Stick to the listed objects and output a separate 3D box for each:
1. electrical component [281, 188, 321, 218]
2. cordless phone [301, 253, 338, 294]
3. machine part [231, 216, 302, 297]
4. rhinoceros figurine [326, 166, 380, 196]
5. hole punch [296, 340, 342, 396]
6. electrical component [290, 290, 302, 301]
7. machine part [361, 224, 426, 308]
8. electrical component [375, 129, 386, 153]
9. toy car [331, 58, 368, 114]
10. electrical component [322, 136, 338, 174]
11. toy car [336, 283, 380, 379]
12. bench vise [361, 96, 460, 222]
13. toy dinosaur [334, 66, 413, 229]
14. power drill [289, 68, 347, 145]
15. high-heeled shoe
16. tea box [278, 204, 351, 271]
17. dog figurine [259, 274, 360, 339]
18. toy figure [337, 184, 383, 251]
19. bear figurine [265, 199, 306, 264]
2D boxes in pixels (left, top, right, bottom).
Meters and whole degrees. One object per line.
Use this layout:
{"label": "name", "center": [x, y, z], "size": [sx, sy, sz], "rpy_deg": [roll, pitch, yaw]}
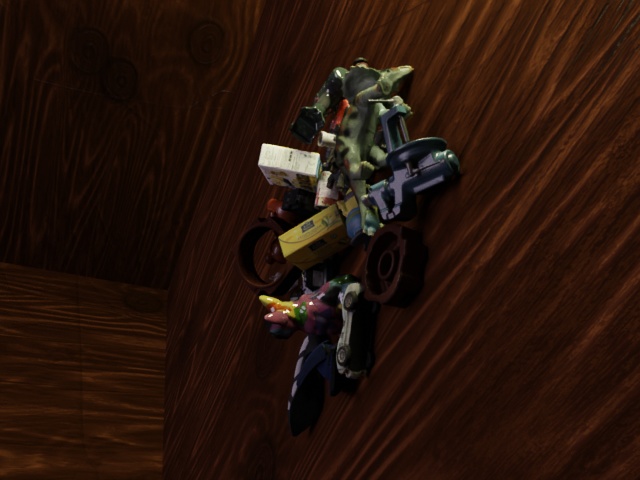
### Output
{"label": "electrical component", "center": [-0.043, -0.101, 1.541], "size": [0.134, 0.115, 0.058], "rpy_deg": [-7, 67, 66]}
{"label": "cordless phone", "center": [-0.017, 0.107, 1.441], "size": [0.184, 0.089, 0.146], "rpy_deg": [122, 152, -61]}
{"label": "machine part", "center": [-0.146, 0.047, 1.546], "size": [0.202, 0.087, 0.201], "rpy_deg": [46, 107, 22]}
{"label": "rhinoceros figurine", "center": [0.086, -0.166, 1.341], "size": [0.190, 0.073, 0.112], "rpy_deg": [-3, 63, 68]}
{"label": "hole punch", "center": [0.005, 0.280, 1.199], "size": [0.142, 0.092, 0.115], "rpy_deg": [34, -118, -73]}
{"label": "electrical component", "center": [-0.061, 0.183, 1.516], "size": [0.119, 0.048, 0.075], "rpy_deg": [-12, 66, 63]}
{"label": "machine part", "center": [0.148, 0.052, 1.092], "size": [0.179, 0.056, 0.179], "rpy_deg": [14, 90, 68]}
{"label": "electrical component", "center": [0.147, -0.235, 1.291], "size": [0.094, 0.021, 0.063], "rpy_deg": [24, 100, 67]}
{"label": "toy car", "center": [0.075, -0.436, 1.531], "size": [0.202, 0.053, 0.089], "rpy_deg": [-30, 54, 58]}
{"label": "electrical component", "center": [0.039, -0.214, 1.342], "size": [0.102, 0.045, 0.078], "rpy_deg": [-67, 20, -5]}
{"label": "toy car", "center": [0.080, 0.193, 1.148], "size": [0.056, 0.073, 0.201], "rpy_deg": [-15, 64, 61]}
{"label": "bench vise", "center": [0.161, -0.163, 1.067], "size": [0.224, 0.129, 0.240], "rpy_deg": [-29, 69, 51]}
{"label": "toy dinosaur", "center": [0.094, -0.233, 1.211], "size": [0.192, 0.131, 0.404], "rpy_deg": [15, 85, 60]}
{"label": "power drill", "center": [-0.003, -0.348, 1.469], "size": [0.232, 0.086, 0.207], "rpy_deg": [-46, 5, 48]}
{"label": "high-heeled shoe", "center": [-0.041, 0.349, 1.342], "size": [0.248, 0.086, 0.145], "rpy_deg": [-67, 21, 11]}
{"label": "tea box", "center": [-0.003, -0.004, 1.310], "size": [0.170, 0.098, 0.068], "rpy_deg": [-30, 55, 17]}
{"label": "dog figurine", "center": [-0.025, 0.151, 1.232], "size": [0.191, 0.219, 0.109], "rpy_deg": [-65, 29, 27]}
{"label": "toy figure", "center": [0.099, -0.055, 1.229], "size": [0.089, 0.082, 0.180], "rpy_deg": [-34, 33, 21]}
{"label": "bear figurine", "center": [-0.110, -0.019, 1.657], "size": [0.132, 0.120, 0.195], "rpy_deg": [-150, 70, -70]}
